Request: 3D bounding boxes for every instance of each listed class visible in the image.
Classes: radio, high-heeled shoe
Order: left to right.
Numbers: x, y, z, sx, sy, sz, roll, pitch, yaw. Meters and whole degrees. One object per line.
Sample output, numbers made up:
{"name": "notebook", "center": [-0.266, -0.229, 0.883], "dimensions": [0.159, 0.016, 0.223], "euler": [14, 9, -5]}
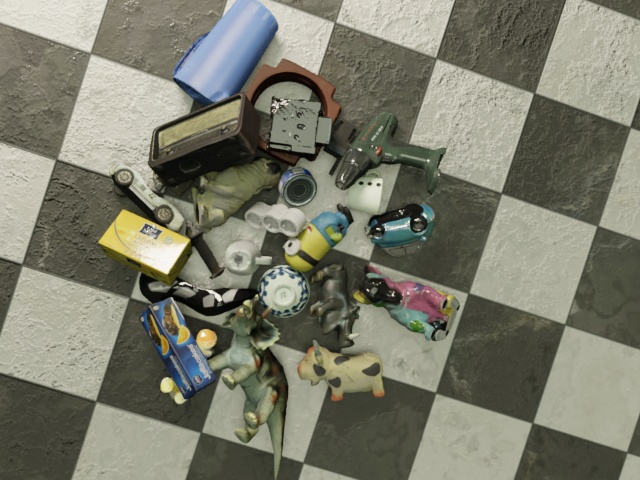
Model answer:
{"name": "high-heeled shoe", "center": [-0.275, 0.100, 1.212], "dimensions": [0.249, 0.086, 0.145], "euler": [-13, 73, -13]}
{"name": "radio", "center": [-0.240, -0.203, 1.106], "dimensions": [0.230, 0.073, 0.131], "euler": [-18, 49, 18]}

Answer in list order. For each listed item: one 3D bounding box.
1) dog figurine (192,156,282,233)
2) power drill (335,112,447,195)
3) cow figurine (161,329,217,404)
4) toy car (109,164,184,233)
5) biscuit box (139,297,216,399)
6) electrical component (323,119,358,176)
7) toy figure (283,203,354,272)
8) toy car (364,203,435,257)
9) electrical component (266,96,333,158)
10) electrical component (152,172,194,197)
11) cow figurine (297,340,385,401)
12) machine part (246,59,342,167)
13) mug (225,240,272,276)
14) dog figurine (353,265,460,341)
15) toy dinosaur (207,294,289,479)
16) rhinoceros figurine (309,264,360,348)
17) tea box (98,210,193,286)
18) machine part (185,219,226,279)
{"name": "dog figurine", "center": [-0.181, -0.098, 1.201], "dimensions": [0.190, 0.121, 0.172], "euler": [-3, 133, -24]}
{"name": "power drill", "center": [0.161, -0.168, 1.175], "dimensions": [0.207, 0.085, 0.232], "euler": [17, 59, 12]}
{"name": "cow figurine", "center": [-0.285, 0.281, 1.206], "dimensions": [0.068, 0.098, 0.167], "euler": [32, 70, 1]}
{"name": "toy car", "center": [-0.385, -0.090, 1.188], "dimensions": [0.201, 0.073, 0.056], "euler": [44, 61, -3]}
{"name": "biscuit box", "center": [-0.294, 0.223, 1.111], "dimensions": [0.063, 0.059, 0.202], "euler": [-41, 77, 38]}
{"name": "electrical component", "center": [0.037, -0.208, 1.215], "dimensions": [0.048, 0.075, 0.119], "euler": [30, 92, -5]}
{"name": "toy figure", "center": [-0.002, -0.003, 1.214], "dimensions": [0.180, 0.082, 0.089], "euler": [-36, 93, -5]}
{"name": "toy car", "center": [0.187, -0.013, 1.216], "dimensions": [0.162, 0.109, 0.102], "euler": [-17, 110, 6]}
{"name": "electrical component", "center": [-0.043, -0.236, 1.132], "dimensions": [0.134, 0.058, 0.114], "euler": [6, 93, -3]}
{"name": "electrical component", "center": [-0.328, -0.146, 1.210], "dimensions": [0.078, 0.045, 0.102], "euler": [38, 92, -32]}
{"name": "cow figurine", "center": [0.046, 0.293, 1.222], "dimensions": [0.195, 0.085, 0.127], "euler": [-3, 97, -1]}
{"name": "machine part", "center": [-0.070, -0.279, 1.200], "dimensions": [0.201, 0.087, 0.201], "euler": [28, 90, -5]}
{"name": "mug", "center": [-0.162, 0.046, 1.191], "dimensions": [0.110, 0.107, 0.080], "euler": [11, 92, -1]}
{"name": "dog figurine", "center": [0.189, 0.136, 1.223], "dimensions": [0.219, 0.191, 0.108], "euler": [24, 94, 30]}
{"name": "toy dinosaur", "center": [-0.133, 0.309, 1.192], "dimensions": [0.192, 0.131, 0.404], "euler": [-36, 114, -40]}
{"name": "rhinoceros figurine", "center": [0.036, 0.150, 1.217], "dimensions": [0.112, 0.073, 0.190], "euler": [-3, 78, -22]}
{"name": "tea box", "center": [-0.376, 0.017, 1.168], "dimensions": [0.170, 0.068, 0.098], "euler": [22, 62, 6]}
{"name": "machine part", "center": [-0.260, 0.023, 1.194], "dimensions": [0.039, 0.084, 0.139], "euler": [-29, 79, -27]}
